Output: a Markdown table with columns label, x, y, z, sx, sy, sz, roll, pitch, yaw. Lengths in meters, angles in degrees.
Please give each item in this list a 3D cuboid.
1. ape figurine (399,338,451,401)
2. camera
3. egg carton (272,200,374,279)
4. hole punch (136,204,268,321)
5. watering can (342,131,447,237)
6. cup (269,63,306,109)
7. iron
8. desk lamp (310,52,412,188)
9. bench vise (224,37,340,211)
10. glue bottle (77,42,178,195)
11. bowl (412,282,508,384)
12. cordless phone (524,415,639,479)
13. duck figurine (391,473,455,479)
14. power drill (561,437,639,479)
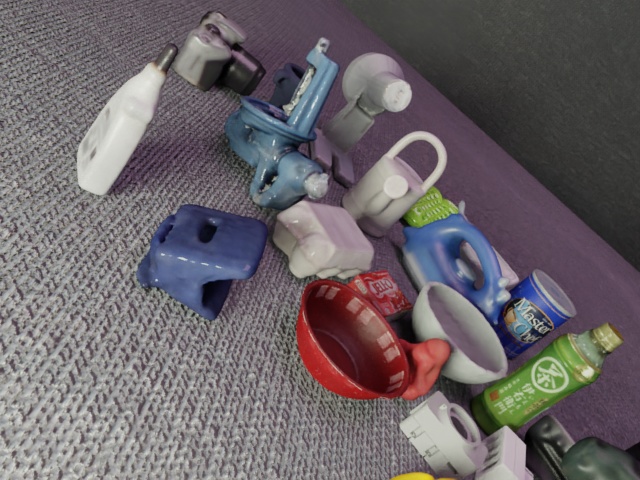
| label | x | y | z | sx | sy | sz | roll | pitch | yaw |
| --- | --- | --- | --- | --- | --- | --- | --- | --- | --- |
| ape figurine | 0.121 | 0.152 | 0.708 | 0.076 | 0.092 | 0.077 | 25 | 32 | -34 |
| camera | -0.159 | -0.311 | 0.978 | 0.137 | 0.100 | 0.143 | 35 | 27 | -19 |
| egg carton | 0.007 | 0.003 | 0.790 | 0.151 | 0.069 | 0.107 | 4 | 46 | -53 |
| hole punch | -0.116 | 0.010 | 0.579 | 0.101 | 0.091 | 0.108 | 36 | 27 | -17 |
| watering can | 0.136 | -0.099 | 0.982 | 0.101 | 0.193 | 0.173 | 34 | 28 | -20 |
| cup | -0.061 | -0.267 | 1.062 | 0.118 | 0.094 | 0.091 | 1 | 49 | -55 |
| iron | 0.249 | 0.059 | 0.973 | 0.119 | 0.141 | 0.257 | 16 | 38 | -45 |
| desk lamp | 0.084 | -0.241 | 1.095 | 0.118 | 0.213 | 0.203 | 32 | 29 | -24 |
| bench vise | -0.025 | -0.159 | 0.811 | 0.207 | 0.219 | 0.122 | 50 | 26 | 12 |
| glue bottle | -0.191 | -0.128 | 0.579 | 0.037 | 0.173 | 0.078 | 22 | 33 | -37 |
| bowl | 0.189 | 0.147 | 0.835 | 0.168 | 0.074 | 0.167 | 34 | 28 | -20 |
| cordless phone | 0.373 | 0.286 | 0.768 | 0.094 | 0.184 | 0.147 | 5 | 46 | -52 |
| duck figurine | 0.100 | 0.254 | 0.536 | 0.077 | 0.086 | 0.105 | 44 | 26 | -1 |
| power drill | 0.310 | 0.329 | 0.588 | 0.229 | 0.208 | 0.076 | 51 | 27 | 13 |
